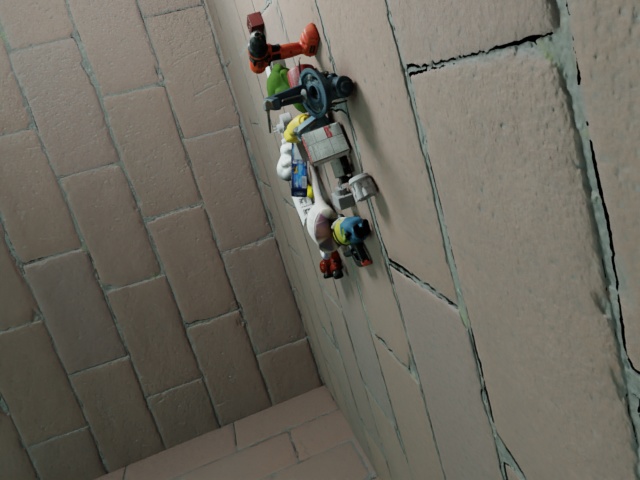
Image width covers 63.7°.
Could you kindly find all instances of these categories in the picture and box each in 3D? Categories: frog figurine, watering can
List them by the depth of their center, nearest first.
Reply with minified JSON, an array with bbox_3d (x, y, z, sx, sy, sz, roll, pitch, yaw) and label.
[{"bbox_3d":[0.005,-0.091,1.803,0.226,0.104,0.344,-139,40,-74],"label":"watering can"},{"bbox_3d":[-0.131,-0.320,2.056,0.140,0.122,0.157,-87,-28,-66],"label":"frog figurine"}]
